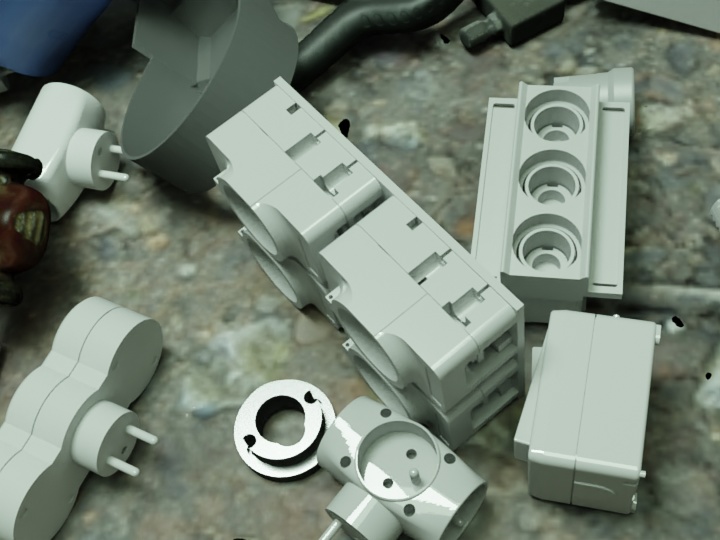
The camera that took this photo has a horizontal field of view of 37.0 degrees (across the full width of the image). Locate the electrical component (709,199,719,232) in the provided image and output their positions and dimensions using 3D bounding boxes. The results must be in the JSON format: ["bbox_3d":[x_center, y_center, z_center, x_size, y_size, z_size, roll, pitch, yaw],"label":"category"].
[{"bbox_3d":[0.220,-0.014,0.576,0.043,0.043,0.081,-17,59,-1],"label":"electrical component"}]

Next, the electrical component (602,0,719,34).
[{"bbox_3d":[0.199,-0.205,0.640,0.109,0.108,0.056,18,62,6],"label":"electrical component"}]

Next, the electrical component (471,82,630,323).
[{"bbox_3d":[0.106,-0.035,0.594,0.079,0.063,0.121,4,62,11],"label":"electrical component"}]

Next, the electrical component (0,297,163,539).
[{"bbox_3d":[-0.143,0.085,0.570,0.074,0.052,0.138,20,66,18],"label":"electrical component"}]

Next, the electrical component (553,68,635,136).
[{"bbox_3d":[0.139,-0.099,0.638,0.046,0.040,0.040,-1,61,14],"label":"electrical component"}]

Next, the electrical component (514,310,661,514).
[{"bbox_3d":[0.113,0.064,0.538,0.061,0.061,0.096,8,62,13],"label":"electrical component"}]

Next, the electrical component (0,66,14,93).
[{"bbox_3d":[-0.260,-0.129,0.713,0.079,0.043,0.077,-22,60,-4],"label":"electrical component"}]

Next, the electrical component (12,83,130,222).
[{"bbox_3d":[-0.176,-0.070,0.667,0.079,0.044,0.077,10,63,14],"label":"electrical component"}]

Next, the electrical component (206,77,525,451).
[{"bbox_3d":[0.000,0.000,0.566,0.060,0.105,0.186,-38,62,-12],"label":"electrical component"}]

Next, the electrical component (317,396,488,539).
[{"bbox_3d":[0.009,0.115,0.535,0.077,0.044,0.079,33,70,23],"label":"electrical component"}]
